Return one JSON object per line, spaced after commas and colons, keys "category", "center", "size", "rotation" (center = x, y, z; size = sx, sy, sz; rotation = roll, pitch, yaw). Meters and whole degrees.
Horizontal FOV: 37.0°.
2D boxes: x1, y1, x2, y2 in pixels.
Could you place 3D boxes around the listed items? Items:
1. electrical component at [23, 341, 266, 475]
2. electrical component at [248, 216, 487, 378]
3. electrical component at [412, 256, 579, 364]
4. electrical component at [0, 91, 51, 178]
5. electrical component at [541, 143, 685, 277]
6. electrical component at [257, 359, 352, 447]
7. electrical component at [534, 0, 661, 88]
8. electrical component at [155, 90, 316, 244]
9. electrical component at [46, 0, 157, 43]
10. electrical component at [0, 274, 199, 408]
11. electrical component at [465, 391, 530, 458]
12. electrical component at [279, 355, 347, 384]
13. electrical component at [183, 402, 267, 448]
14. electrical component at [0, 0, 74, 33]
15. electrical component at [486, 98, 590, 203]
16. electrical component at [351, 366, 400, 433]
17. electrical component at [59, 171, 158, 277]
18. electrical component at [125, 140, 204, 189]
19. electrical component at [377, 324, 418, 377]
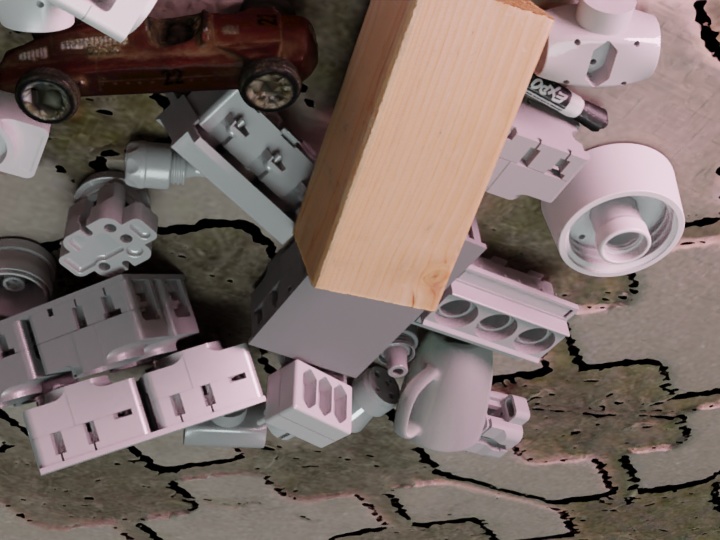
{"category": "electrical component", "center": [-0.186, 0.114, 0.912], "size": [0.186, 0.060, 0.105], "rotation": [-16, 174, -19]}
{"category": "electrical component", "center": [0.000, 0.000, 0.870], "size": [0.105, 0.060, 0.186], "rotation": [20, 132, -27]}
{"category": "electrical component", "center": [0.111, 0.027, 0.910], "size": [0.121, 0.063, 0.078], "rotation": [19, 133, -26]}
{"category": "electrical component", "center": [-0.259, -0.103, 0.728], "size": [0.089, 0.055, 0.050], "rotation": [15, 134, -22]}
{"category": "electrical component", "center": [0.202, -0.040, 0.847], "size": [0.108, 0.060, 0.108], "rotation": [-3, 139, -3]}
{"category": "electrical component", "center": [-0.056, 0.122, 0.922], "size": [0.066, 0.047, 0.077], "rotation": [31, 134, -34]}
{"category": "electrical component", "center": [0.161, -0.164, 0.716], "size": [0.077, 0.043, 0.079], "rotation": [0, 138, -6]}
{"category": "electrical component", "center": [-0.077, -0.082, 0.765], "size": [0.063, 0.078, 0.121], "rotation": [-42, 130, 6]}
{"category": "electrical component", "center": [-0.114, -0.205, 0.567], "size": [0.062, 0.089, 0.150], "rotation": [27, 105, -32]}
{"category": "electrical component", "center": [-0.238, 0.062, 0.874], "size": [0.186, 0.060, 0.105], "rotation": [-20, 174, 16]}
{"category": "electrical component", "center": [0.119, 0.148, 1.052], "size": [0.057, 0.058, 0.078], "rotation": [17, 134, -29]}
{"category": "electrical component", "center": [-0.044, 0.093, 0.971], "size": [0.058, 0.057, 0.078], "rotation": [18, 133, -24]}
{"category": "electrical component", "center": [-0.126, 0.136, 1.021], "size": [0.077, 0.043, 0.079], "rotation": [4, 137, -11]}
{"category": "electrical component", "center": [-0.210, -0.188, 0.642], "size": [0.079, 0.043, 0.077], "rotation": [13, 120, 15]}
{"category": "electrical component", "center": [0.112, -0.090, 0.789], "size": [0.089, 0.050, 0.055], "rotation": [16, 134, -23]}
{"category": "electrical component", "center": [0.005, 0.122, 1.020], "size": [0.045, 0.045, 0.055], "rotation": [29, 128, -32]}
{"category": "electrical component", "center": [-0.188, -0.037, 0.810], "size": [0.078, 0.057, 0.058], "rotation": [-25, 135, 21]}
{"category": "electrical component", "center": [-0.141, -0.076, 0.788], "size": [0.061, 0.035, 0.035], "rotation": [3, 138, -14]}
{"category": "electrical component", "center": [0.030, 0.065, 0.944], "size": [0.048, 0.062, 0.048], "rotation": [-3, 138, -3]}
